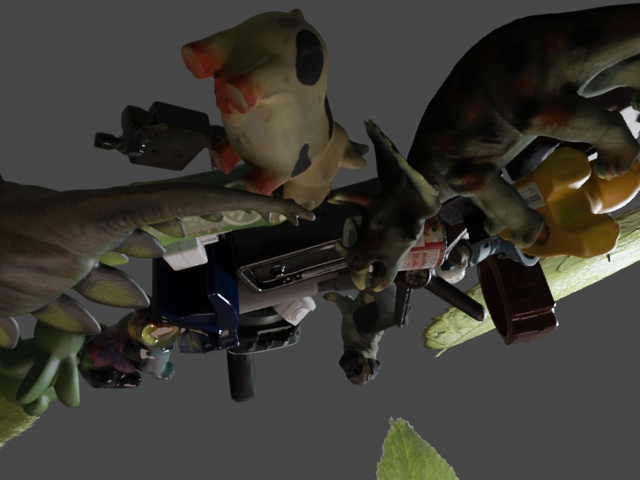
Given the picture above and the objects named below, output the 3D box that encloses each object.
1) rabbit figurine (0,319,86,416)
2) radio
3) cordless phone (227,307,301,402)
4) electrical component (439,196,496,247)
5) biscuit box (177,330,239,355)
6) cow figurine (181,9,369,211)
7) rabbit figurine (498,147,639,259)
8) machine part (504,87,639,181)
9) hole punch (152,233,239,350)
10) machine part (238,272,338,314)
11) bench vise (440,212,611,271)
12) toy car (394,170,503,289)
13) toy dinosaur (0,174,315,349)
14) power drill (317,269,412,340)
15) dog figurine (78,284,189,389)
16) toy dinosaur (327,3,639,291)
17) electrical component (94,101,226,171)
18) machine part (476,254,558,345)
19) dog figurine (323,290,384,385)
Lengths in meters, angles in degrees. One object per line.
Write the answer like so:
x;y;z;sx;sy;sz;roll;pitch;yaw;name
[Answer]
-0.397;0.163;0.767;0.121;0.159;0.170;17;127;-39;rabbit figurine
-0.001;-0.002;0.712;0.230;0.073;0.131;-15;159;-3;radio
-0.105;0.199;0.978;0.146;0.184;0.089;-6;-172;-25;cordless phone
0.173;-0.051;0.648;0.075;0.119;0.047;-28;137;34;electrical component
-0.199;0.160;0.920;0.063;0.059;0.203;-9;173;-27;biscuit box
-0.024;-0.095;0.441;0.127;0.086;0.194;-38;151;-18;cow figurine
0.310;-0.043;0.647;0.173;0.122;0.162;-28;168;-18;rabbit figurine
0.300;-0.130;0.642;0.179;0.056;0.179;-13;160;-5;machine part
-0.140;0.052;0.682;0.092;0.142;0.115;-30;144;20;hole punch
-0.093;0.064;0.810;0.243;0.079;0.079;-13;158;-6;machine part
0.299;-0.015;0.809;0.241;0.128;0.223;-12;175;43;bench vise
0.175;-0.013;0.724;0.202;0.053;0.089;-48;-174;12;toy car
-0.246;0.006;0.440;0.472;0.105;0.198;-12;148;20;toy dinosaur
0.084;0.087;0.949;0.232;0.086;0.207;-20;133;-6;power drill
-0.298;0.152;0.844;0.191;0.108;0.219;-7;153;-16;dog figurine
0.168;-0.114;0.489;0.192;0.131;0.404;35;119;-8;toy dinosaur
-0.128;-0.083;0.460;0.078;0.045;0.102;-33;153;34;electrical component
0.377;0.097;1.056;0.087;0.201;0.201;-16;159;6;machine part
0.109;0.179;1.082;0.172;0.190;0.121;-32;154;31;dog figurine
